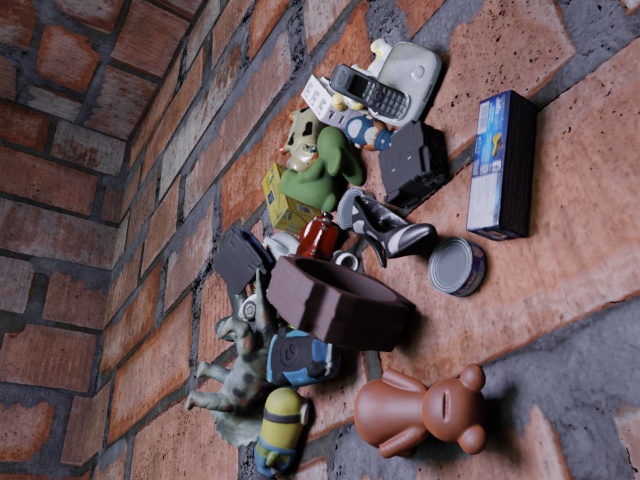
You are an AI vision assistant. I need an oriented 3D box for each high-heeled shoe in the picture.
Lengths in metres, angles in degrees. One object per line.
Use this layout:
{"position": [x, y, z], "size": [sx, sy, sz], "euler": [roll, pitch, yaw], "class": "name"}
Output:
{"position": [0.117, -0.038, 0.883], "size": [0.248, 0.086, 0.145], "euler": [138, 118, -68], "class": "high-heeled shoe"}

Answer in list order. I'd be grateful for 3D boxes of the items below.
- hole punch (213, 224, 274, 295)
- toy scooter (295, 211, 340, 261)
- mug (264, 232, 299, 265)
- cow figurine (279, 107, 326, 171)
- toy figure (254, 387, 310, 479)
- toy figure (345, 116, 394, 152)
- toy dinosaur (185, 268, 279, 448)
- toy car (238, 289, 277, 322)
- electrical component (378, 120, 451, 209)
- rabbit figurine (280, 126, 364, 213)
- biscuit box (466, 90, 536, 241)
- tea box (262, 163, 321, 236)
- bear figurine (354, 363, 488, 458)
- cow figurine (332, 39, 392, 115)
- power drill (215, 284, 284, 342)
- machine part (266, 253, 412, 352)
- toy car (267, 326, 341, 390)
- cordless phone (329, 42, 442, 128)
{"position": [-0.157, 0.046, 1.190], "size": [0.142, 0.092, 0.115], "euler": [51, 119, 25], "class": "hole punch"}
{"position": [-0.002, -0.003, 1.050], "size": [0.184, 0.075, 0.135], "euler": [-72, 4, -64], "class": "toy scooter"}
{"position": [-0.066, 0.028, 1.168], "size": [0.081, 0.109, 0.107], "euler": [-54, 39, -7], "class": "mug"}
{"position": [-0.028, -0.224, 1.244], "size": [0.127, 0.085, 0.195], "euler": [-15, 53, 42], "class": "cow figurine"}
{"position": [-0.078, 0.371, 1.021], "size": [0.082, 0.089, 0.180], "euler": [27, 96, 51], "class": "toy figure"}
{"position": [0.102, -0.204, 1.056], "size": [0.155, 0.058, 0.064], "euler": [-137, 37, -55], "class": "toy figure"}
{"position": [-0.139, 0.263, 1.088], "size": [0.404, 0.192, 0.131], "euler": [-59, 16, 21], "class": "toy dinosaur"}
{"position": [-0.085, 0.119, 1.133], "size": [0.202, 0.073, 0.056], "euler": [-32, 61, 23], "class": "toy car"}
{"position": [0.158, -0.137, 0.927], "size": [0.115, 0.058, 0.134], "euler": [-36, 47, 43], "class": "electrical component"}
{"position": [0.010, -0.151, 1.111], "size": [0.159, 0.121, 0.170], "euler": [30, 104, 52], "class": "rabbit figurine"}
{"position": [0.254, -0.103, 0.748], "size": [0.059, 0.063, 0.202], "euler": [-11, 66, 57], "class": "biscuit box"}
{"position": [-0.066, -0.091, 1.229], "size": [0.068, 0.098, 0.170], "euler": [-53, 34, 29], "class": "tea box"}
{"position": [0.148, 0.231, 0.727], "size": [0.196, 0.131, 0.120], "euler": [-17, 61, 34], "class": "bear figurine"}
{"position": [0.104, -0.305, 1.062], "size": [0.167, 0.068, 0.098], "euler": [-47, 59, 11], "class": "cow figurine"}
{"position": [-0.173, 0.141, 1.282], "size": [0.232, 0.086, 0.207], "euler": [-26, 74, 43], "class": "power drill"}
{"position": [0.028, 0.101, 0.874], "size": [0.201, 0.201, 0.087], "euler": [33, 107, 58], "class": "machine part"}
{"position": [-0.016, 0.215, 0.984], "size": [0.162, 0.103, 0.109], "euler": [-18, 58, 38], "class": "toy car"}
{"position": [0.112, -0.294, 0.957], "size": [0.146, 0.184, 0.089], "euler": [-67, 26, 11], "class": "cordless phone"}
